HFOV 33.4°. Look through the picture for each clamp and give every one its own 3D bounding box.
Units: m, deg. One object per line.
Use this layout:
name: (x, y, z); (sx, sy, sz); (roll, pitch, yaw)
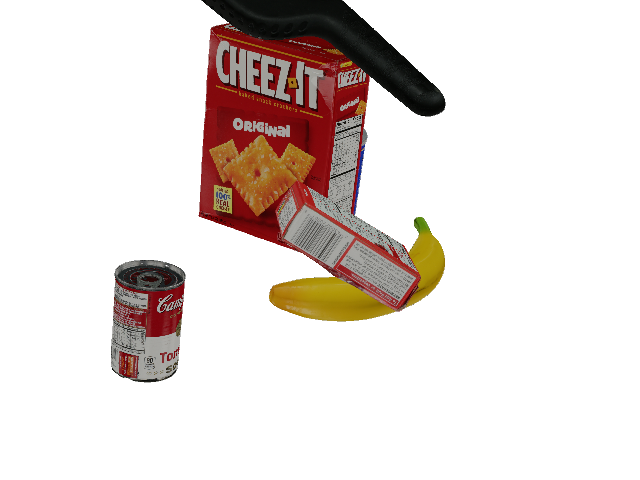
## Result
clamp: (0.000, -0.167, 0.750); (0.210, 0.164, 0.036); (5, -28, -9)

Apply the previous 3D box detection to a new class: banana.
banana: (0.046, 0.034, 0.889); (0.070, 0.037, 0.197); (32, 36, 32)

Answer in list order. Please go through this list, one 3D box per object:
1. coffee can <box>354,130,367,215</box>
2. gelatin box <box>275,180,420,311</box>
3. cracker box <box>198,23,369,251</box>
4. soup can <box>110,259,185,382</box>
coffee can: (-0.002, -0.071, 1.311); (0.102, 0.140, 0.103); (6, 27, -3)
gelatin box: (0.016, 0.003, 0.670); (0.089, 0.030, 0.073); (32, 10, -12)
cracker box: (-0.042, -0.106, 1.115); (0.164, 0.214, 0.071); (20, 27, 29)
soup can: (-0.169, 0.079, 1.042); (0.068, 0.102, 0.068); (6, 20, -3)
